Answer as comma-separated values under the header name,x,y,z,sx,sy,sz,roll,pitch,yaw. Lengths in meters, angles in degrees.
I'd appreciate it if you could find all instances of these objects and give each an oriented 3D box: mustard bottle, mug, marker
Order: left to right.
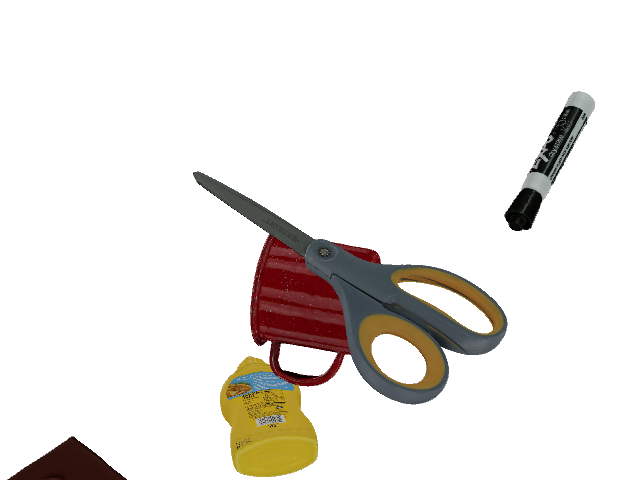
name,x,y,z,sx,sy,sz,roll,pitch,yaw
mustard bottle,-0.068,0.196,1.256,0.096,0.058,0.192,-9,29,-10
mug,-0.003,0.053,0.810,0.081,0.117,0.093,9,-13,12
marker,0.154,-0.053,0.718,0.020,0.121,0.020,25,-29,15

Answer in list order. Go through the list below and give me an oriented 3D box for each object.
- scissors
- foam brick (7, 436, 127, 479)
name,x,y,z,sx,sy,sz,roll,pitch,yaw
scissors,0.001,0.026,0.584,0.202,0.096,0.016,21,-40,10
foam brick,-0.102,0.136,0.469,0.078,0.051,0.052,28,45,35
